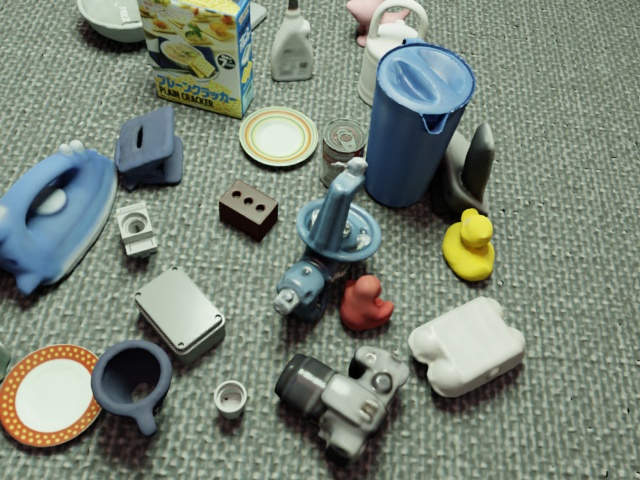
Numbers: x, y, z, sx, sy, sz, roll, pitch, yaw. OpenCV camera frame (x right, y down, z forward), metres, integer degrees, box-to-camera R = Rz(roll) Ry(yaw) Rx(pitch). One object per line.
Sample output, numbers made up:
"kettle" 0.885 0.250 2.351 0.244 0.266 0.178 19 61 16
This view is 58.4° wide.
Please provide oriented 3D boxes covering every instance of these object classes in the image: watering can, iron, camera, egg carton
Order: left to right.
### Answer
"iron" -0.377 -0.059 0.802 0.118 0.141 0.258 22 60 8
"camera" 0.023 0.186 0.717 0.136 0.101 0.143 30 61 13
"watering can" 0.128 -0.318 0.976 0.101 0.194 0.172 -7 60 -9
"egg carton" 0.200 0.145 0.777 0.150 0.069 0.107 -24 64 -18

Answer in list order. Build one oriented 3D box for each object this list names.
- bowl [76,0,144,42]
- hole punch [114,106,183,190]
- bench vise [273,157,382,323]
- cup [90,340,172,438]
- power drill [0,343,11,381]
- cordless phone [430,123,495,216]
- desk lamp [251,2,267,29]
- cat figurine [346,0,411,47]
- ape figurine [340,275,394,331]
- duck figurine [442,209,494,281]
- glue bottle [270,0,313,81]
"bowl" -0.354 -0.421 1.061 0.167 0.075 0.167 3 59 -4
"hole punch" -0.269 -0.146 0.894 0.101 0.091 0.108 -4 59 -8
"bench vise" 0.018 0.006 0.755 0.121 0.220 0.207 14 59 4
"cup" -0.216 0.190 0.695 0.092 0.095 0.117 -21 63 -17
"power drill" -0.454 0.098 0.661 0.229 0.208 0.076 33 62 14
"cordless phone" 0.231 -0.132 0.879 0.094 0.185 0.147 -3 59 -7
"desk lamp" -0.192 -0.453 1.015 0.117 0.213 0.203 28 61 12
"cat figurine" 0.111 -0.429 1.086 0.128 0.118 0.067 6 59 -2
"ape figurine" 0.063 0.080 0.790 0.076 0.092 0.077 -32 67 -22
"duck figurine" 0.231 0.003 0.856 0.077 0.086 0.104 -5 60 -8
"glue bottle" -0.047 -0.352 0.992 0.078 0.173 0.037 -5 59 -8
